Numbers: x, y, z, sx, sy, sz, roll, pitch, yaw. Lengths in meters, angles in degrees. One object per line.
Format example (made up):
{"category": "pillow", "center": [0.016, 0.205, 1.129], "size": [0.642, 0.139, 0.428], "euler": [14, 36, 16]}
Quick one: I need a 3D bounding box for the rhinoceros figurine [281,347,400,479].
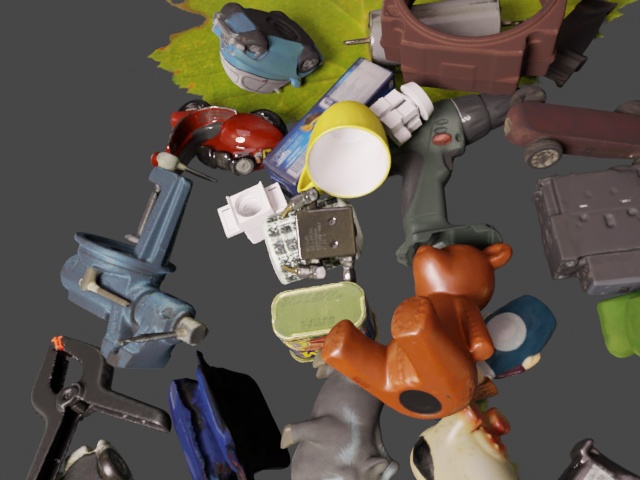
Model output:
{"category": "rhinoceros figurine", "center": [0.023, 0.195, 0.520], "size": [0.112, 0.073, 0.190], "euler": [13, 65, 7]}

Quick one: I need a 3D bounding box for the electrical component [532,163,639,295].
{"category": "electrical component", "center": [0.297, -0.009, 0.564], "size": [0.115, 0.058, 0.134], "euler": [-10, 61, 10]}

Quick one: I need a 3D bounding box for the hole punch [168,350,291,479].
{"category": "hole punch", "center": [-0.104, 0.192, 0.526], "size": [0.092, 0.115, 0.142], "euler": [-31, 60, 5]}

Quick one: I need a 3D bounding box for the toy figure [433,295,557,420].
{"category": "toy figure", "center": [0.163, 0.118, 0.533], "size": [0.154, 0.057, 0.064], "euler": [-40, 24, -7]}

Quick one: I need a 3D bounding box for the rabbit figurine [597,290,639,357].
{"category": "rabbit figurine", "center": [0.352, 0.116, 0.474], "size": [0.159, 0.121, 0.170], "euler": [-15, 79, -3]}

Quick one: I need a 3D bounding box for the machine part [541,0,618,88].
{"category": "machine part", "center": [0.323, -0.260, 0.698], "size": [0.084, 0.039, 0.139], "euler": [37, 78, 32]}

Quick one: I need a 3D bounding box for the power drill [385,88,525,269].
{"category": "power drill", "center": [0.148, -0.076, 0.621], "size": [0.232, 0.086, 0.207], "euler": [-12, 65, 9]}

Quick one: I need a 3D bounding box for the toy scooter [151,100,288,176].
{"category": "toy scooter", "center": [-0.139, -0.124, 0.701], "size": [0.184, 0.075, 0.135], "euler": [18, 46, 22]}

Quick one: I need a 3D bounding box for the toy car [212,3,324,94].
{"category": "toy car", "center": [-0.081, -0.255, 0.748], "size": [0.161, 0.103, 0.109], "euler": [-13, 58, -46]}

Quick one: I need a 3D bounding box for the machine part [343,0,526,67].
{"category": "machine part", "center": [0.153, -0.280, 0.726], "size": [0.243, 0.079, 0.079], "euler": [-4, 63, 11]}

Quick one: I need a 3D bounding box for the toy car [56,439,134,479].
{"category": "toy car", "center": [-0.203, 0.292, 0.527], "size": [0.073, 0.056, 0.202], "euler": [-35, 58, -12]}

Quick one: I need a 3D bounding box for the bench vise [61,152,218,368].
{"category": "bench vise", "center": [-0.199, 0.018, 0.619], "size": [0.224, 0.128, 0.240], "euler": [19, 87, 41]}

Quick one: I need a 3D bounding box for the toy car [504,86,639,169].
{"category": "toy car", "center": [0.300, -0.117, 0.601], "size": [0.202, 0.053, 0.089], "euler": [3, 59, -14]}

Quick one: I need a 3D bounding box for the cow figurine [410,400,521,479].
{"category": "cow figurine", "center": [0.133, 0.248, 0.446], "size": [0.127, 0.085, 0.195], "euler": [-45, 44, 26]}

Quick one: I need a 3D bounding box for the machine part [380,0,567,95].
{"category": "machine part", "center": [0.182, -0.280, 0.631], "size": [0.201, 0.087, 0.201], "euler": [12, 72, 16]}

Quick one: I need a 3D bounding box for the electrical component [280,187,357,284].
{"category": "electrical component", "center": [0.000, -0.003, 0.554], "size": [0.078, 0.045, 0.102], "euler": [1, 90, 3]}

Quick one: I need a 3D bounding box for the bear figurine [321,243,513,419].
{"category": "bear figurine", "center": [0.104, 0.057, 0.499], "size": [0.120, 0.131, 0.196], "euler": [-24, 30, 43]}

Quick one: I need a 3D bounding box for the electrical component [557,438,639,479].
{"category": "electrical component", "center": [0.256, 0.234, 0.453], "size": [0.119, 0.047, 0.075], "euler": [35, 76, 25]}

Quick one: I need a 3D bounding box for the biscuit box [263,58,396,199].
{"category": "biscuit box", "center": [0.017, -0.139, 0.693], "size": [0.059, 0.062, 0.202], "euler": [35, 76, 25]}
